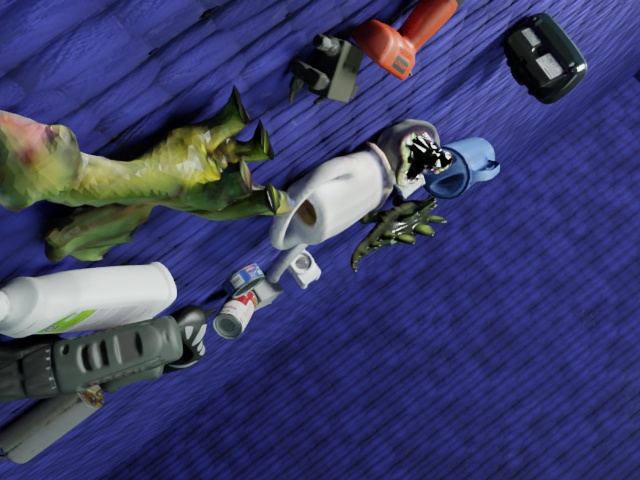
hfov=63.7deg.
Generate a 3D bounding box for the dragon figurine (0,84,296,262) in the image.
[{"bbox_3d":[-0.161,-0.039,0.533,0.242,0.123,0.406,-20,166,3],"label":"dragon figurine"}]

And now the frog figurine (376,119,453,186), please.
[{"bbox_3d":[0.141,-0.159,0.943,0.138,0.121,0.160,-43,-155,-10],"label":"frog figurine"}]

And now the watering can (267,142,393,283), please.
[{"bbox_3d":[0.003,-0.044,0.884,0.227,0.105,0.340,-31,164,-25],"label":"watering can"}]
